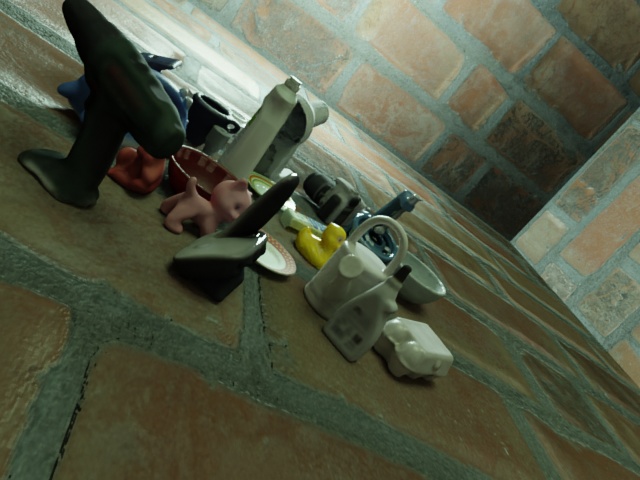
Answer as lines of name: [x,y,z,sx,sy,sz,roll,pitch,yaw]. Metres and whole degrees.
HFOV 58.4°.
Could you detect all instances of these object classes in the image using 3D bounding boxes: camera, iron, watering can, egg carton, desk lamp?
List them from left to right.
iron: [-0.297,-0.229,0.978,0.118,0.141,0.259,47,19,23]
desk lamp: [-0.073,-0.245,1.348,0.118,0.213,0.204,43,18,11]
camera: [0.035,-0.113,1.431,0.136,0.100,0.144,46,19,21]
watering can: [0.068,0.047,0.957,0.101,0.194,0.173,37,18,-9]
egg carton: [0.164,0.194,1.000,0.151,0.069,0.107,19,27,-48]

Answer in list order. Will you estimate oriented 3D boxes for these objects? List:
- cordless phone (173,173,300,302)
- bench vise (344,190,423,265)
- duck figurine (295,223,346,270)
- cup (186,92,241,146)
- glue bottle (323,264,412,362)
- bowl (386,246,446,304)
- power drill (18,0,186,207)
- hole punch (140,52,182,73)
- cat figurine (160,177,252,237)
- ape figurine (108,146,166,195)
cordless phone: [-0.105,-0.019,0.785,0.094,0.185,0.147,38,18,-4]
bench vise: [0.115,-0.038,1.214,0.122,0.219,0.207,27,22,-35]
duck figurine: [0.010,0.004,1.123,0.104,0.086,0.078,41,18,6]
cup: [-0.236,-0.241,1.206,0.118,0.095,0.091,31,20,-26]
glue bottle: [0.083,0.104,0.883,0.078,0.173,0.037,47,19,22]
bowl: [0.203,0.093,1.315,0.168,0.074,0.167,35,18,-13]
power drill: [-0.284,-0.158,0.722,0.229,0.208,0.076,42,18,8]
hole punch: [-0.378,-0.393,1.295,0.101,0.091,0.108,35,18,-14]
cat figurine: [-0.161,-0.058,0.878,0.128,0.117,0.067,22,25,-44]
ape figurine: [-0.261,-0.116,0.857,0.076,0.092,0.077,21,26,-46]
